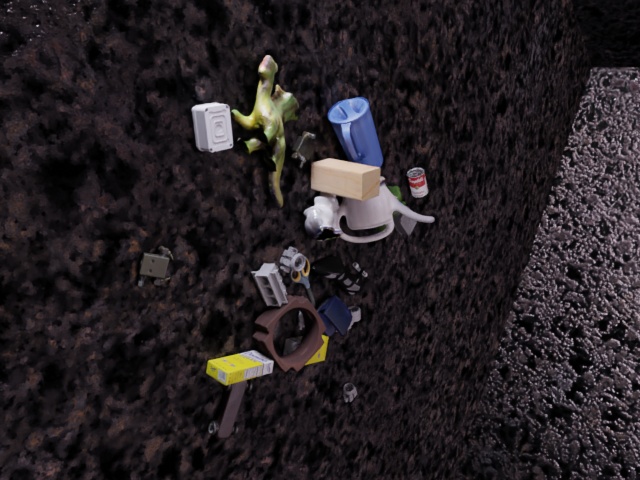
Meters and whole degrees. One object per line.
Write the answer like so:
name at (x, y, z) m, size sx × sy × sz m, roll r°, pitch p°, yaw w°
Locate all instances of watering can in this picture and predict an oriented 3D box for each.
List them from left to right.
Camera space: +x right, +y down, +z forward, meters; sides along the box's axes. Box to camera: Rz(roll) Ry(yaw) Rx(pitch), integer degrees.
watering can at (0.204, -0.114, 1.745) m, size 0.348 × 0.105 × 0.222 m, roll -13°, pitch 104°, yaw -2°

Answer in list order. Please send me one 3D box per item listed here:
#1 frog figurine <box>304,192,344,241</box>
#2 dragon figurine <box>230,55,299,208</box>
frog figurine at (0.005, -0.083, 1.649) m, size 0.137 × 0.121 × 0.162 m, roll 8°, pitch 60°, yaw -41°
dragon figurine at (-0.115, -0.311, 1.432) m, size 0.248 × 0.122 × 0.401 m, roll -55°, pitch 146°, yaw -34°
